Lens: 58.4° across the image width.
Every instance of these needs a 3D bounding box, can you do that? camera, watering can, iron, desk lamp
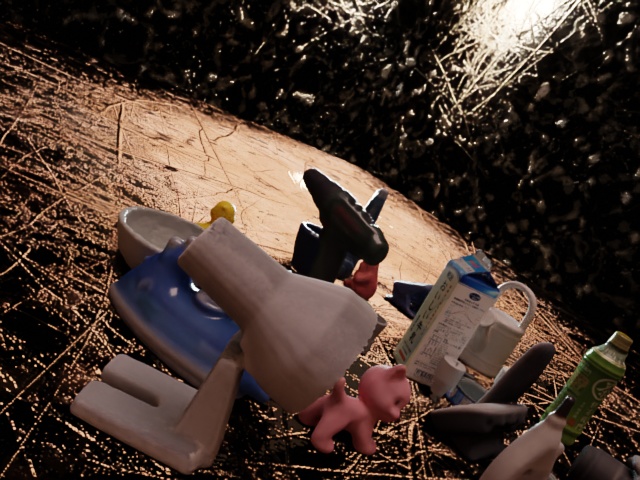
[{"bbox_3d":[0.459,0.365,0.866,0.136,0.101,0.144,35,15,24],"label":"camera"},{"bbox_3d":[0.365,0.175,1.166,0.100,0.194,0.173,32,14,16],"label":"watering can"},{"bbox_3d":[-0.130,0.072,0.676,0.258,0.141,0.119,32,14,13],"label":"iron"},{"bbox_3d":[-0.081,0.100,0.519,0.203,0.213,0.118,28,14,-3],"label":"desk lamp"}]

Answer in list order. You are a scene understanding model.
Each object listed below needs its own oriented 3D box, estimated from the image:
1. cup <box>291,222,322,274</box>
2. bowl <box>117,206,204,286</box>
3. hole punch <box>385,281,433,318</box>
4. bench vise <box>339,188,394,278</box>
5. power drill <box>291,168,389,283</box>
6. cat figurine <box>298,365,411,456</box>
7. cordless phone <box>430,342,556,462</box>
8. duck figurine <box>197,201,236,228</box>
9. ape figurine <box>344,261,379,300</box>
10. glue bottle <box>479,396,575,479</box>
[{"bbox_3d":[-0.008,0.028,1.174,0.118,0.095,0.091,22,15,-26],"label":"cup"},{"bbox_3d":[-0.219,0.022,0.821,0.167,0.074,0.167,27,14,-7],"label":"bowl"},{"bbox_3d":[0.220,0.121,1.294,0.109,0.091,0.100,13,21,-47],"label":"hole punch"},{"bbox_3d":[0.088,-0.034,1.319,0.122,0.219,0.207,24,14,-17],"label":"bench vise"},{"bbox_3d":[0.010,0.004,1.054,0.228,0.208,0.076,37,16,30],"label":"power drill"},{"bbox_3d":[0.054,0.187,0.676,0.128,0.117,0.067,18,17,-38],"label":"cat figurine"},{"bbox_3d":[0.256,0.216,0.824,0.148,0.185,0.093,12,21,-50],"label":"cordless phone"},{"bbox_3d":[-0.187,-0.031,1.050,0.077,0.086,0.104,28,14,-1],"label":"duck figurine"},{"bbox_3d":[0.095,0.074,1.213,0.076,0.092,0.078,35,15,24],"label":"ape figurine"},{"bbox_3d":[0.260,0.261,0.698,0.078,0.173,0.037,21,15,-27],"label":"glue bottle"}]
